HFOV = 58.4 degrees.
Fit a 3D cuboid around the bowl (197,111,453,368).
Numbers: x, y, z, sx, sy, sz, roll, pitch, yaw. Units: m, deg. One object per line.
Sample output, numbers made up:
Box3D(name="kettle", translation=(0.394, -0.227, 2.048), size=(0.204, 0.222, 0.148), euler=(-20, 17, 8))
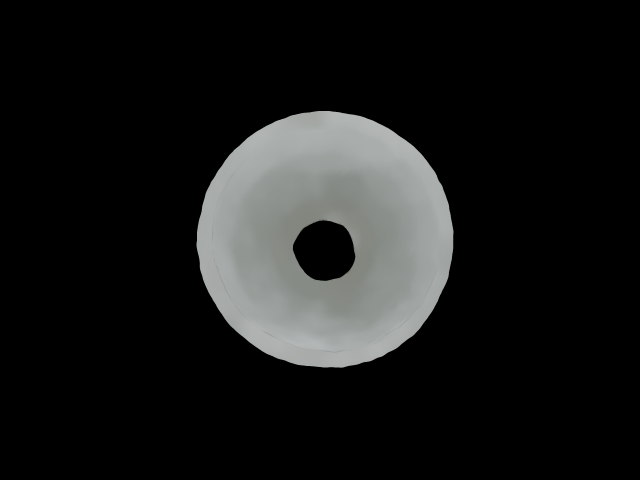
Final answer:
Box3D(name="bowl", translation=(0.004, 0.001, 0.400), size=(0.167, 0.075, 0.167), euler=(0, 82, 0))
